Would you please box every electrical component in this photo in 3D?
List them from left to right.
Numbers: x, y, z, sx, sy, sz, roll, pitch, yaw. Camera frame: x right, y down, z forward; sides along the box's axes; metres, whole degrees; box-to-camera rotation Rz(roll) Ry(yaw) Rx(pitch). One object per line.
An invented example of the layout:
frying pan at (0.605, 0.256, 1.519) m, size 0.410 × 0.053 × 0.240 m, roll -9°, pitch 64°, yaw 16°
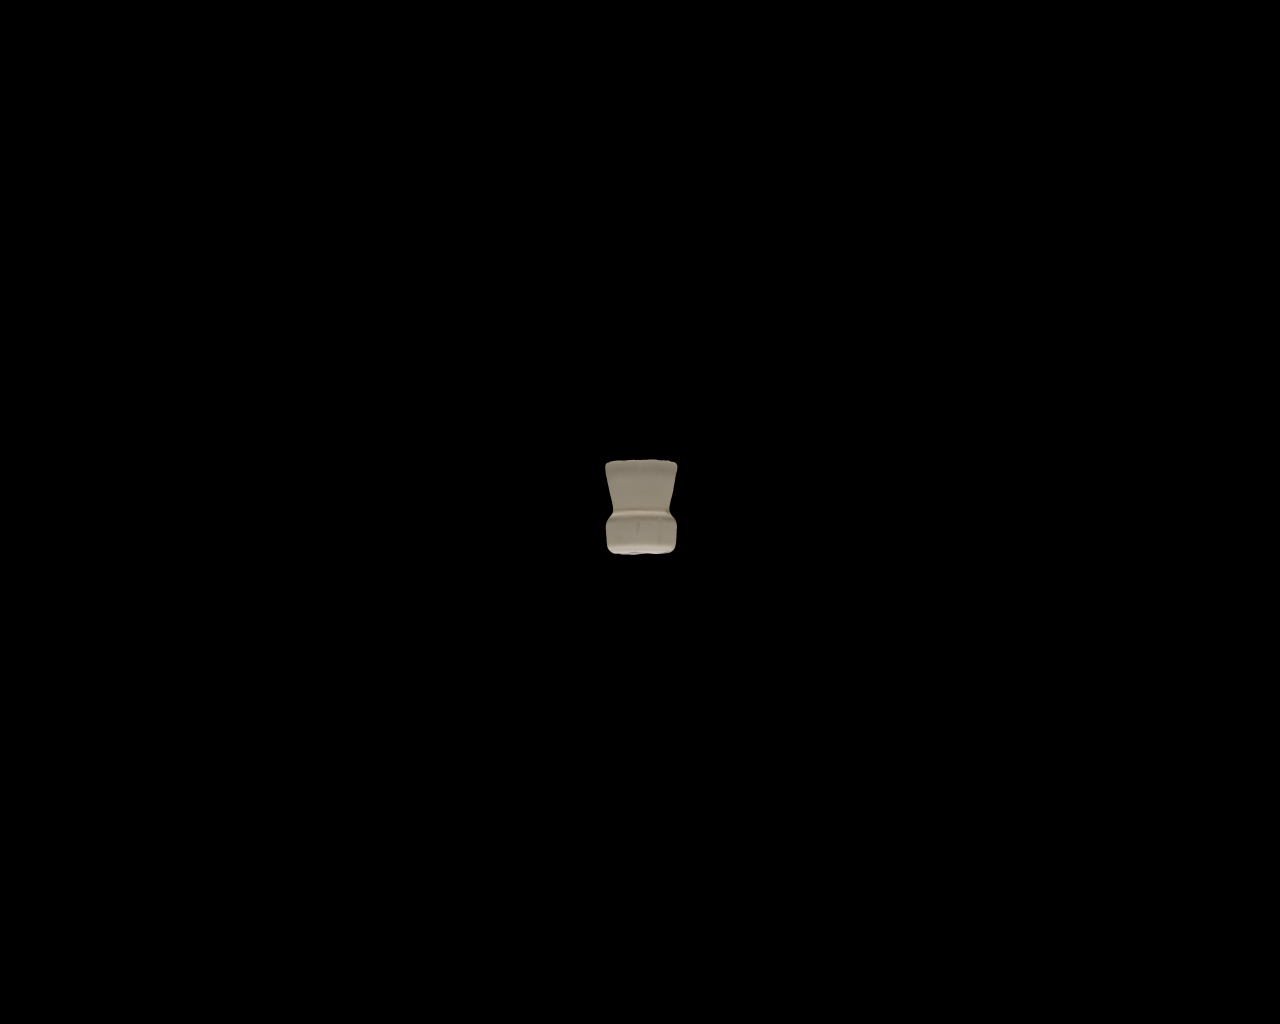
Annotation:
electrical component at (0.001, -0.003, 0.650) m, size 0.045 × 0.055 × 0.045 m, roll 0°, pitch -5°, yaw 0°
